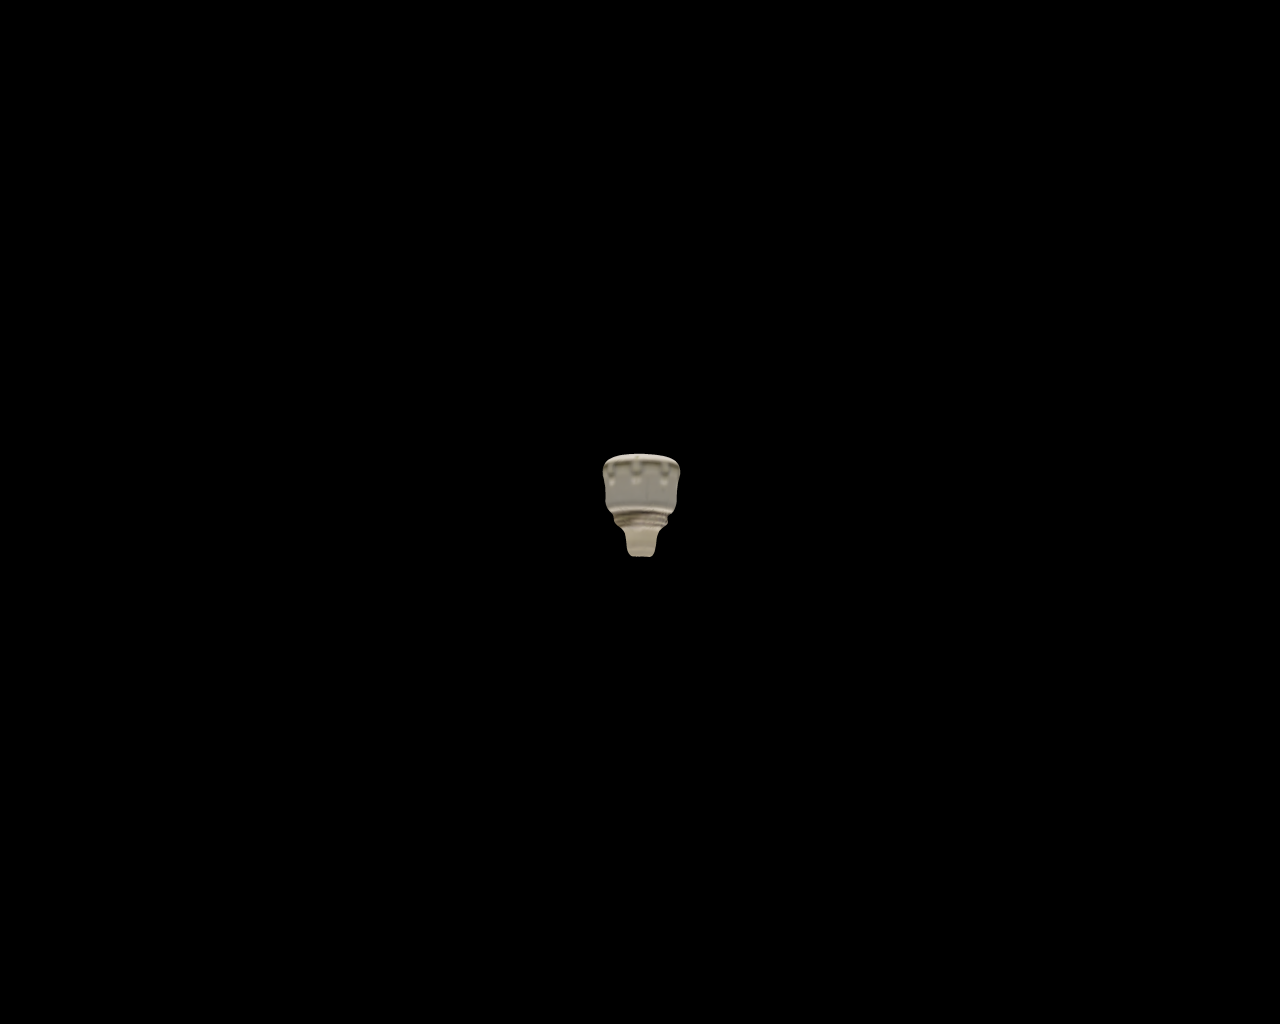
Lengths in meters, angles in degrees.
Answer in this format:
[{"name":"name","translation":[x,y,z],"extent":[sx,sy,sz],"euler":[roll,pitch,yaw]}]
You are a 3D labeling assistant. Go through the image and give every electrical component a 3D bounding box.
[{"name":"electrical component","translation":[0.001,-0.003,0.650],"extent":[0.048,0.062,0.048],"euler":[0,-7,0]}]
